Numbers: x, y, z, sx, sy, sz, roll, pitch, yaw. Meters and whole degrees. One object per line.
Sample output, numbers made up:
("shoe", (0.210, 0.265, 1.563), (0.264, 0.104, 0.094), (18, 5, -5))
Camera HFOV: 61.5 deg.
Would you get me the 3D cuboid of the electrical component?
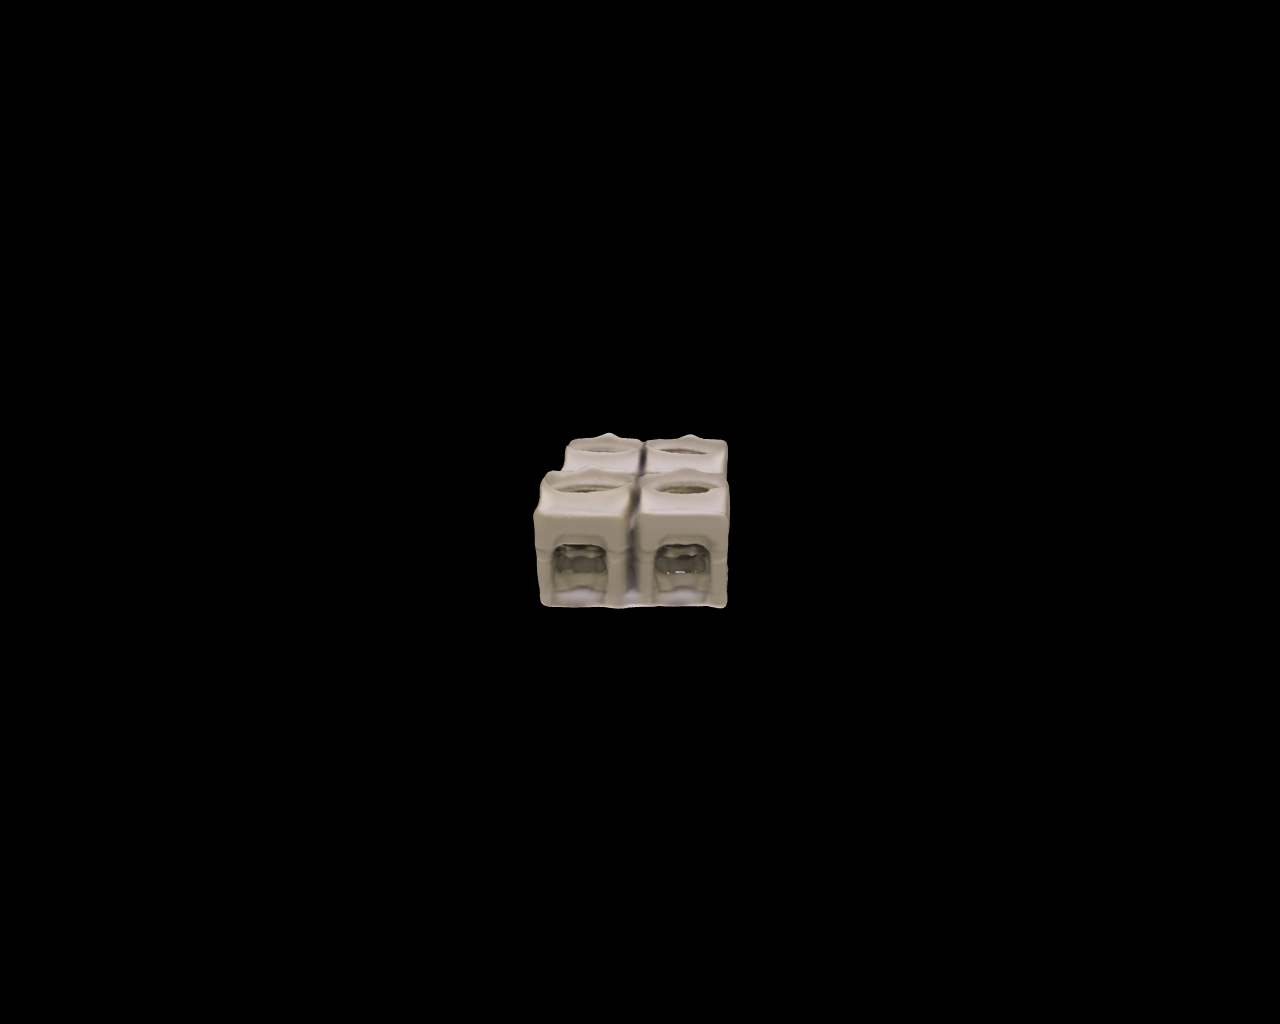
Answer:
("electrical component", (0.001, -0.003, 0.650), (0.105, 0.060, 0.186), (1, 16, 4))
